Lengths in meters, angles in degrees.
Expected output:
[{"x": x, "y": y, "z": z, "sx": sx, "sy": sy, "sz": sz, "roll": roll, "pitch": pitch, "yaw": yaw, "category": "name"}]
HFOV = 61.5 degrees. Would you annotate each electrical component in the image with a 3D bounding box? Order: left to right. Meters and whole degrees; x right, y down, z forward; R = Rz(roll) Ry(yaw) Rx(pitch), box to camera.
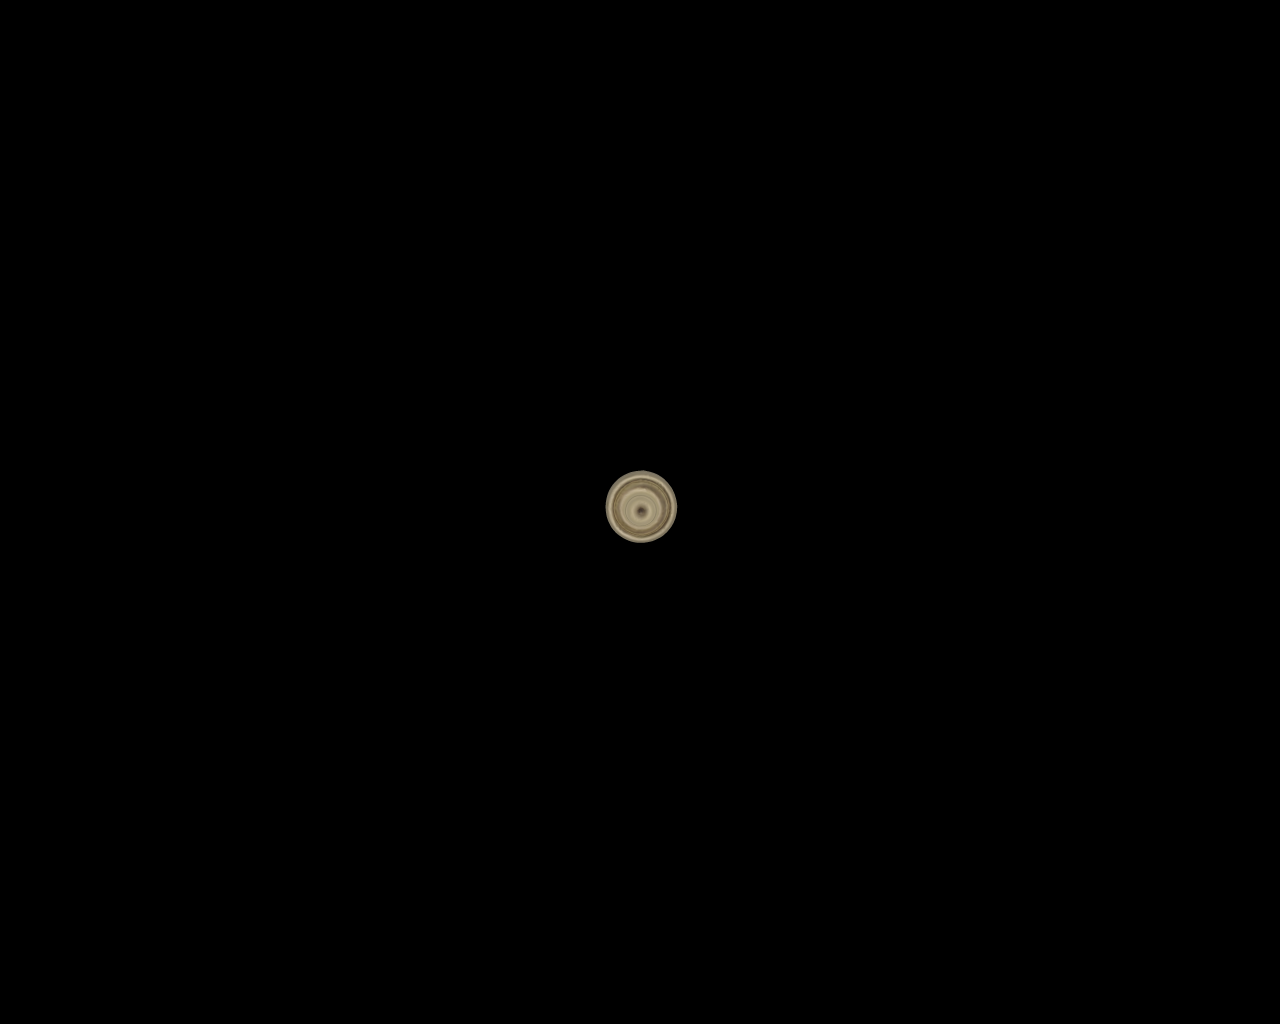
[{"x": 0.001, "y": -0.003, "z": 0.650, "sx": 0.043, "sy": 0.043, "sz": 0.062, "roll": 0, "pitch": 4, "yaw": 0, "category": "electrical component"}]
